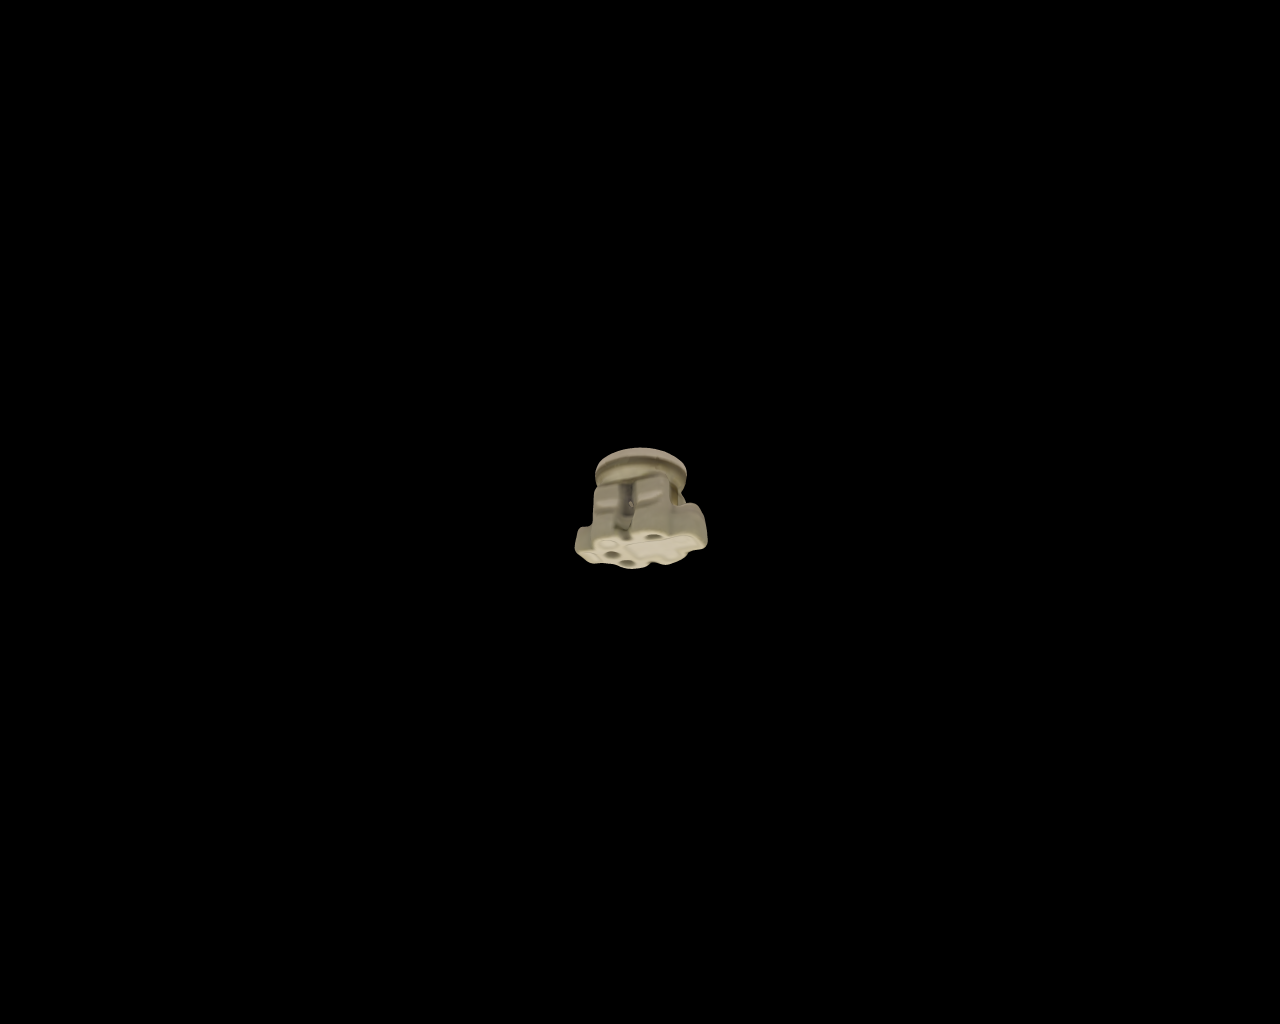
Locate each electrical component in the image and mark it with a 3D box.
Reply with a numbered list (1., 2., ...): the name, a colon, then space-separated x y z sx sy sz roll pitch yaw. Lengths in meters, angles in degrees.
1. electrical component: 0.001 -0.003 0.650 0.078 0.057 0.058 -10 -28 20
